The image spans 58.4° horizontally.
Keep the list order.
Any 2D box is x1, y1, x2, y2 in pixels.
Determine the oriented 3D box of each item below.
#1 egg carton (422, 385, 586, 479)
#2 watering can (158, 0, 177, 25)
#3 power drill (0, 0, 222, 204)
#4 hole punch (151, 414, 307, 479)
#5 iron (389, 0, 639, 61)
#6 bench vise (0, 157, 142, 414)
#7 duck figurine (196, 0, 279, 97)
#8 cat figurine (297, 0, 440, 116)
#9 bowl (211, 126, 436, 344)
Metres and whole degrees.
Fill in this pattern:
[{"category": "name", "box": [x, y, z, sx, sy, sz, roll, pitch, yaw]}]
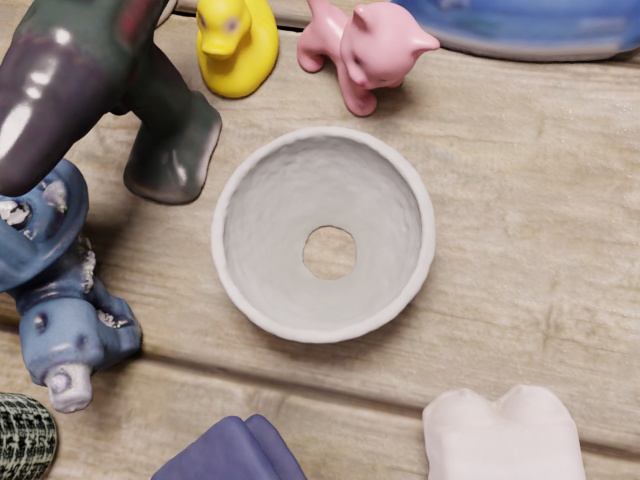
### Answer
[{"category": "egg carton", "box": [0.128, 0.177, 0.390, 0.107, 0.069, 0.150, -5, 73, 3]}, {"category": "watering can", "box": [-0.198, -0.280, 0.486, 0.101, 0.194, 0.173, 0, 73, 5]}, {"category": "power drill", "box": [-0.142, -0.106, 0.423, 0.075, 0.208, 0.230, 10, 75, 8]}, {"category": "hole punch", "box": [-0.060, 0.187, 0.391, 0.101, 0.091, 0.108, -35, 74, -6]}, {"category": "iron", "box": [0.182, -0.233, 0.469, 0.258, 0.141, 0.118, -2, 73, 4]}, {"category": "bench vise", "box": [-0.201, 0.006, 0.388, 0.121, 0.220, 0.207, -43, 75, -8]}, {"category": "duck figurine", "box": [-0.079, -0.192, 0.507, 0.077, 0.086, 0.104, 9, 74, 8]}, {"category": "cat figurine", "box": [0.034, -0.167, 0.474, 0.127, 0.118, 0.067, 43, 81, 15]}, {"category": "bowl", "box": [0.004, 0.002, 0.449, 0.167, 0.075, 0.167, -1, 73, 4]}]
